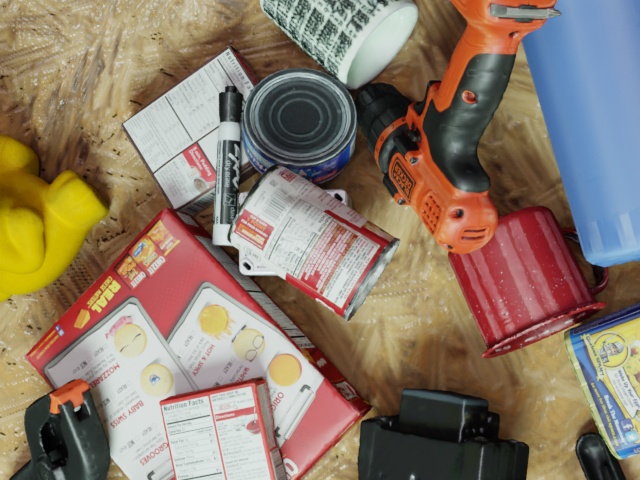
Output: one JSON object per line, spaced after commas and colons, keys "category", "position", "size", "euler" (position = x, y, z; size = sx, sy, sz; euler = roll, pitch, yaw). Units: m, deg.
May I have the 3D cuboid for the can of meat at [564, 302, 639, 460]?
{"category": "can of meat", "position": [0.227, 0.092, 0.734], "size": [0.084, 0.057, 0.102], "euler": [-25, 78, 25]}

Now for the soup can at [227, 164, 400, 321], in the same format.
{"category": "soup can", "position": [-0.005, 0.001, 0.741], "size": [0.102, 0.068, 0.068], "euler": [33, 93, 8]}

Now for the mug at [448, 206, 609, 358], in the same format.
{"category": "mug", "position": [0.152, 0.025, 0.757], "size": [0.117, 0.093, 0.081], "euler": [-17, 74, -20]}

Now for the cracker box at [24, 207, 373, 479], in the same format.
{"category": "cracker box", "position": [-0.092, 0.107, 0.809], "size": [0.164, 0.072, 0.214], "euler": [-46, 78, 8]}

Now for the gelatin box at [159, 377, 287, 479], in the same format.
{"category": "gelatin box", "position": [-0.067, 0.147, 0.749], "size": [0.073, 0.030, 0.089], "euler": [-14, 84, 13]}

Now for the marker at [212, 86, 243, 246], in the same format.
{"category": "marker", "position": [-0.069, -0.056, 0.806], "size": [0.020, 0.020, 0.121], "euler": [1, 87, 13]}

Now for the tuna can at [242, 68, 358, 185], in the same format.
{"category": "tuna can", "position": [-0.015, -0.084, 0.788], "size": [0.086, 0.034, 0.086], "euler": [1, 66, -2]}

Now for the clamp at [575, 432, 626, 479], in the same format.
{"category": "clamp", "position": [0.222, 0.238, 0.714], "size": [0.210, 0.164, 0.036], "euler": [44, 130, -7]}

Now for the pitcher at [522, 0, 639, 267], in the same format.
{"category": "pitcher", "position": [0.219, -0.111, 0.731], "size": [0.149, 0.144, 0.243], "euler": [-14, 83, 22]}

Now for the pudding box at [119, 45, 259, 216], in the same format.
{"category": "pudding box", "position": [-0.088, -0.085, 0.843], "size": [0.113, 0.039, 0.090], "euler": [-33, 79, 6]}

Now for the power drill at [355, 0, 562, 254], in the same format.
{"category": "power drill", "position": [0.083, -0.111, 0.721], "size": [0.057, 0.188, 0.184], "euler": [-6, 39, -23]}

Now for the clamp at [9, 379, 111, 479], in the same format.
{"category": "clamp", "position": [-0.199, 0.169, 0.804], "size": [0.120, 0.039, 0.171], "euler": [21, 122, 26]}
